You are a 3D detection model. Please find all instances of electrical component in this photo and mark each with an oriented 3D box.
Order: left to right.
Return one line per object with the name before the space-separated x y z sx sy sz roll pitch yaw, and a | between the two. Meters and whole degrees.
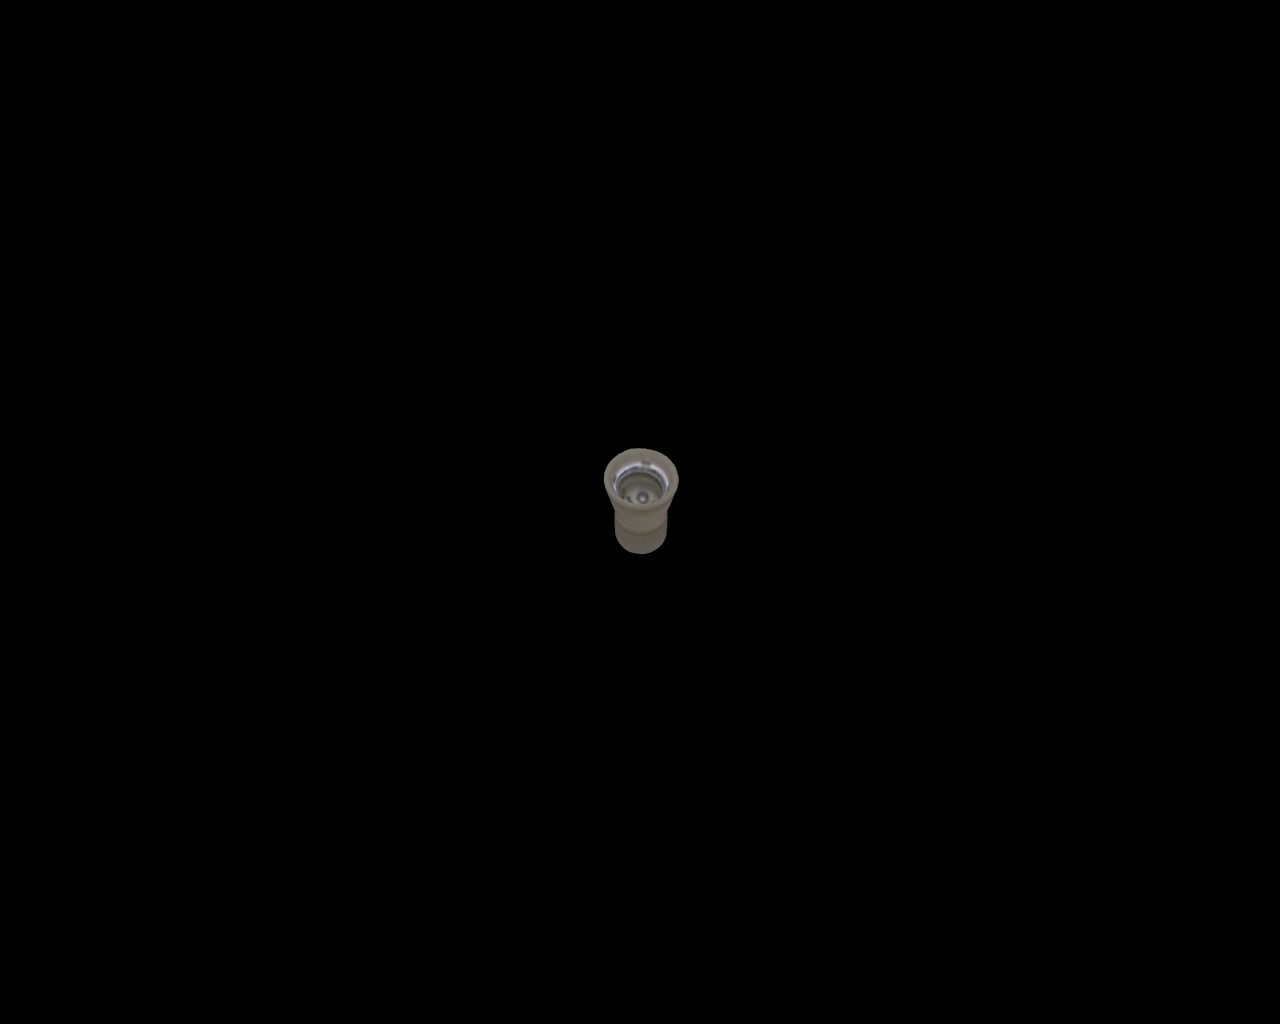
electrical component | 0.001 -0.003 0.650 0.044 0.044 0.065 0 -34 0
